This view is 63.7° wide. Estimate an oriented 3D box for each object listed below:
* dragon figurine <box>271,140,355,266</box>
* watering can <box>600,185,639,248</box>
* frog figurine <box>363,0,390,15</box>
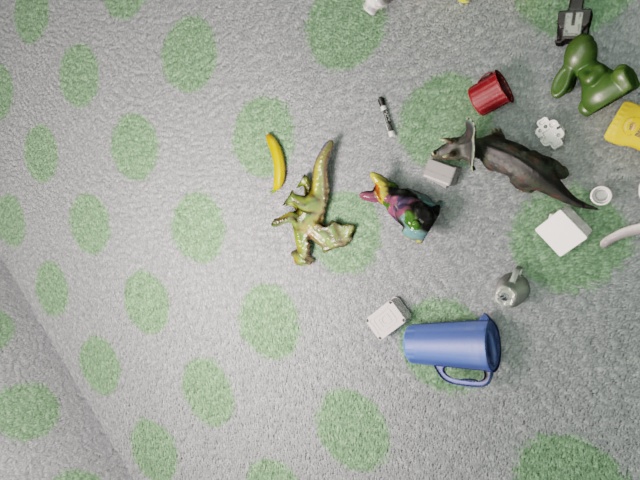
[{"bbox_3d":[0.005,-0.080,1.591,0.243,0.124,0.404,38,116,3],"label":"dragon figurine"},{"bbox_3d":[0.790,-0.068,1.104,0.226,0.106,0.340,34,130,16],"label":"watering can"},{"bbox_3d":[0.163,-0.708,1.409,0.157,0.122,0.140,-34,45,38],"label":"frog figurine"}]
